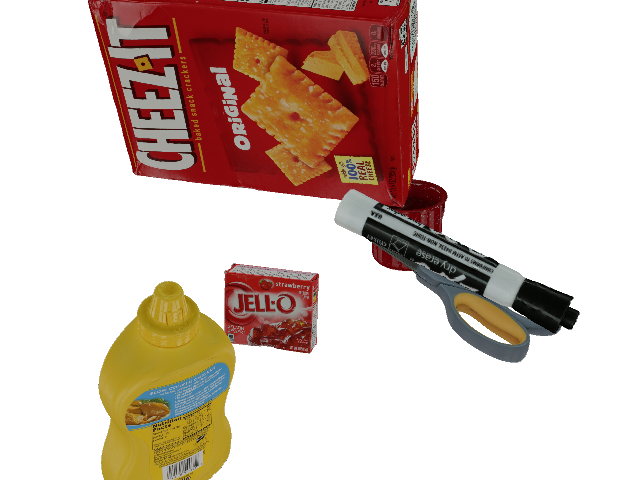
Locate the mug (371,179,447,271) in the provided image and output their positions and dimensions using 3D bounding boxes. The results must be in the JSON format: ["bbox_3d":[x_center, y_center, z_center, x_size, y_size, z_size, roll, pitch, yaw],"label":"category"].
[{"bbox_3d":[0.108,-0.021,1.255,0.093,0.081,0.117,18,32,34],"label":"mug"}]

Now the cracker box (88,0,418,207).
[{"bbox_3d":[-0.040,-0.112,0.753,0.214,0.072,0.164,7,-43,12],"label":"cracker box"}]

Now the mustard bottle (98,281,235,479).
[{"bbox_3d":[-0.106,0.103,0.743,0.096,0.192,0.058,-19,48,-26],"label":"mustard bottle"}]

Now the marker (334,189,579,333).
[{"bbox_3d":[0.063,0.010,0.496,0.121,0.020,0.020,27,7,15],"label":"marker"}]

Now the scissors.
[{"bbox_3d":[0.103,0.027,0.809,0.096,0.016,0.202,-6,32,-28],"label":"scissors"}]

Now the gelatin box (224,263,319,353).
[{"bbox_3d":[-0.047,0.065,1.016,0.089,0.073,0.030,6,17,13],"label":"gelatin box"}]
